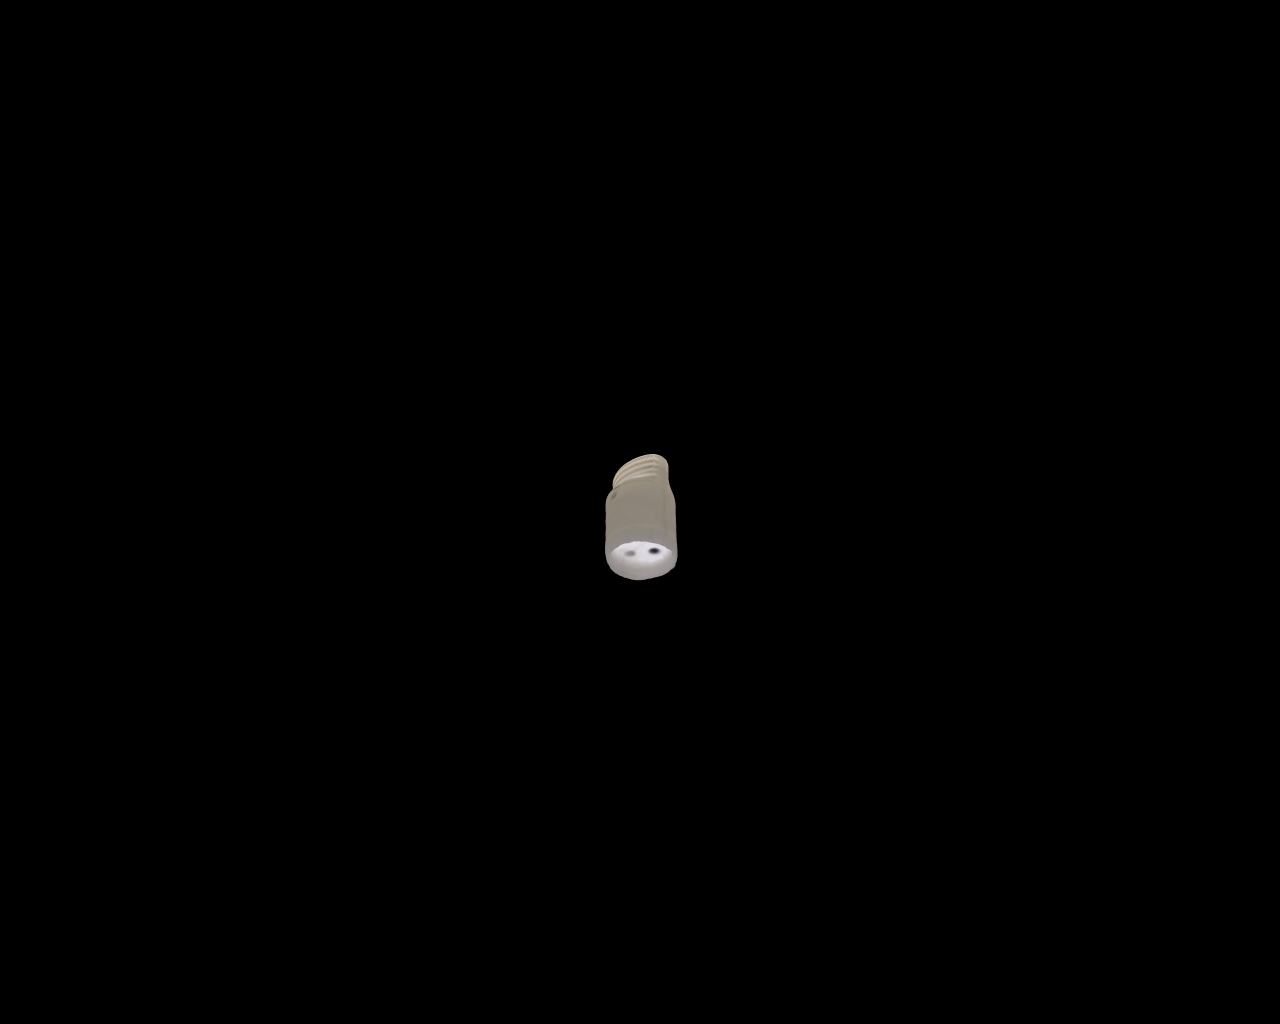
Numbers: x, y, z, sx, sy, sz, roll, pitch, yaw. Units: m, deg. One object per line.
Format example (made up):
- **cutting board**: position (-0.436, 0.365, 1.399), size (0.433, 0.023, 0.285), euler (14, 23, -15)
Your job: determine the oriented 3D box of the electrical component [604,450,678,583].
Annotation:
- **electrical component**: position (0.001, -0.003, 0.650), size (0.043, 0.081, 0.043), euler (0, -37, 0)
